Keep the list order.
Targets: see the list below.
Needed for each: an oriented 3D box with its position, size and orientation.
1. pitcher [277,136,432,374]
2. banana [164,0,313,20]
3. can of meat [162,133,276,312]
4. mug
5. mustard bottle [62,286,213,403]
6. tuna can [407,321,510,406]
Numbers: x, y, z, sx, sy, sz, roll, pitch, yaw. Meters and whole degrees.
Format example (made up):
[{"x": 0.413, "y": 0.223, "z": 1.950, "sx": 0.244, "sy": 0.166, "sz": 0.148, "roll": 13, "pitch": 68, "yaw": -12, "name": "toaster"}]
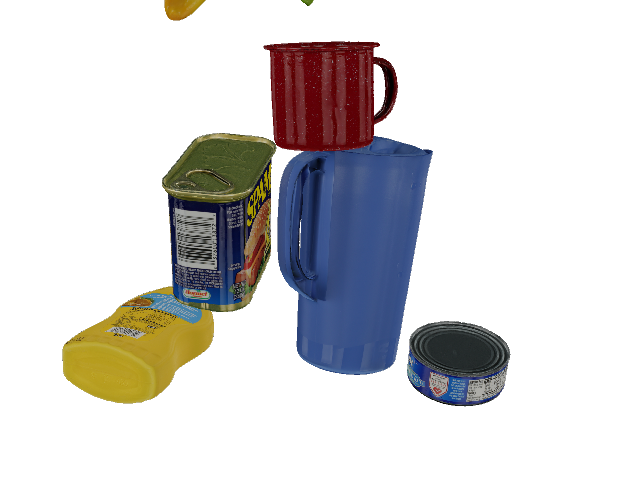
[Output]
[{"x": 0.030, "y": 0.013, "z": 1.115, "sx": 0.149, "sy": 0.243, "sz": 0.145, "roll": 6, "pitch": 13, "yaw": 1, "name": "pitcher"}, {"x": -0.084, "y": -0.247, "z": 1.011, "sx": 0.197, "sy": 0.070, "sz": 0.037, "roll": -22, "pitch": -28, "yaw": -46, "name": "banana"}, {"x": -0.064, "y": -0.013, "z": 0.699, "sx": 0.057, "sy": 0.084, "sz": 0.102, "roll": 6, "pitch": 26, "yaw": 8, "name": "can of meat"}, {"x": 0.012, "y": -0.118, "z": 0.863, "sx": 0.117, "sy": 0.081, "sz": 0.093, "roll": -10, "pitch": 15, "yaw": -32, "name": "mug"}, {"x": -0.156, "y": 0.088, "z": 1.015, "sx": 0.096, "sy": 0.058, "sz": 0.191, "roll": 9, "pitch": 21, "yaw": 18, "name": "mustard bottle"}, {"x": 0.117, "y": 0.105, "z": 0.913, "sx": 0.086, "sy": 0.034, "sz": 0.086, "roll": 3, "pitch": 26, "yaw": -2, "name": "tuna can"}]
